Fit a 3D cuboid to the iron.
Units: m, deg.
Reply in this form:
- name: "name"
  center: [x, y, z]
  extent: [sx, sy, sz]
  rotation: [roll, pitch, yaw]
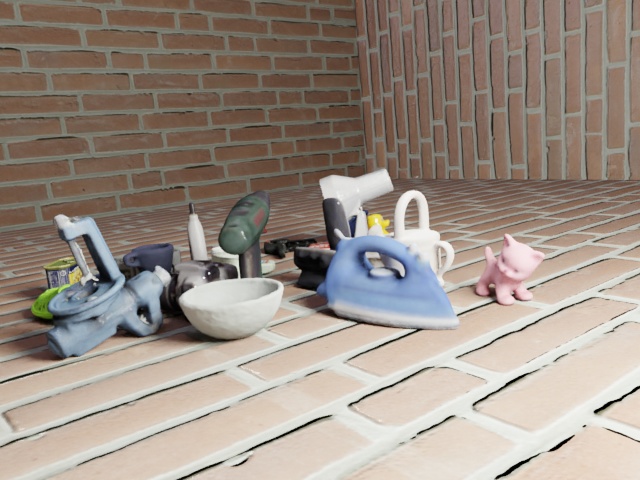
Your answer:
- name: "iron"
  center: [0.112, 0.057, 0.939]
  extent: [0.257, 0.141, 0.119]
  rotation: [5, 14, 44]

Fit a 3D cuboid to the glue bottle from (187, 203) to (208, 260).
- name: "glue bottle"
  center: [-0.302, -0.005, 1.394]
  extent: [0.037, 0.173, 0.078]
  rotation: [-9, 11, -22]

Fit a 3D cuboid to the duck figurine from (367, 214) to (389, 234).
- name: "duck figurine"
  center: [0.146, -0.027, 1.550]
  extent: [0.105, 0.086, 0.077]
  rotation: [-8, 11, -18]

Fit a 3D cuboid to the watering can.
- name: "watering can"
  center: [0.160, 0.008, 1.036]
  extent: [0.172, 0.194, 0.101]
  rotation: [-1, 11, 23]

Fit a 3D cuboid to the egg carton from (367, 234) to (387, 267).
- name: "egg carton"
  center: [0.137, 0.027, 1.300]
  extent: [0.150, 0.069, 0.107]
  rotation: [0, 11, 26]

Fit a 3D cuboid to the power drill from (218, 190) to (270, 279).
- name: "power drill"
  center: [-0.126, 0.021, 1.061]
  extent: [0.075, 0.208, 0.230]
  rotation: [-4, 10, 8]

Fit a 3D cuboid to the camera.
- name: "camera"
  center: [-0.241, 0.084, 1.071]
  extent: [0.136, 0.101, 0.143]
  rotation: [-1, 11, 22]

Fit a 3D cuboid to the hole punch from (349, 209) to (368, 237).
- name: "hole punch"
  center: [0.082, -0.039, 1.635]
  extent: [0.100, 0.091, 0.109]
  rotation: [1, 12, 28]

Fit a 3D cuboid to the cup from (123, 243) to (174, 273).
- name: "cup"
  center: [-0.377, 0.063, 1.272]
  extent: [0.091, 0.095, 0.118]
  rotation: [4, 14, 41]

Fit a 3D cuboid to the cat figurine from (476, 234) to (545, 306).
- name: "cat figurine"
  center: [0.321, 0.044, 0.976]
  extent: [0.067, 0.118, 0.127]
  rotation: [-8, 11, -19]

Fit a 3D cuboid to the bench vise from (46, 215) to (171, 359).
- name: "bench vise"
  center: [-0.350, 0.059, 0.925]
  extent: [0.121, 0.220, 0.208]
  rotation: [0, 11, 25]

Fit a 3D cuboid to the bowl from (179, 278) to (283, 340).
- name: "bowl"
  center: [-0.138, 0.116, 0.920]
  extent: [0.167, 0.075, 0.167]
  rotation: [-5, 10, 1]

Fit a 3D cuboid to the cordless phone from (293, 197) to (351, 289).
- name: "cordless phone"
  center: [0.011, 0.004, 1.157]
  extent: [0.147, 0.185, 0.094]
  rotation: [4, 14, 41]

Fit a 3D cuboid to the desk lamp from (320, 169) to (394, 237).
- name: "desk lamp"
  center: [0.107, -0.064, 1.412]
  extent: [0.203, 0.213, 0.118]
  rotation: [-4, 10, 5]
